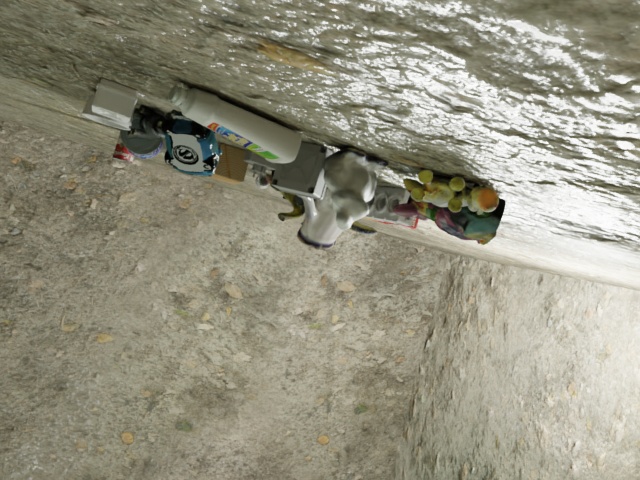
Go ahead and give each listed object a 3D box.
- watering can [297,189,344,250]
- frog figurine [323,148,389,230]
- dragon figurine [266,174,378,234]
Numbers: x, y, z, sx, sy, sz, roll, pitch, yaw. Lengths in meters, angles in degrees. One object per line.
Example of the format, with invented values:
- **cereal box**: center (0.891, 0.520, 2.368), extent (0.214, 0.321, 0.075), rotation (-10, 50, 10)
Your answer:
- **watering can**: center (0.004, -0.074, 1.468), extent (0.105, 0.220, 0.349), rotation (45, -151, 27)
- **frog figurine**: center (0.057, -0.100, 1.050), extent (0.123, 0.160, 0.136), rotation (16, 178, 31)
- **dragon figurine**: center (0.003, -0.130, 1.730), extent (0.410, 0.119, 0.248), rotation (19, -149, 1)
